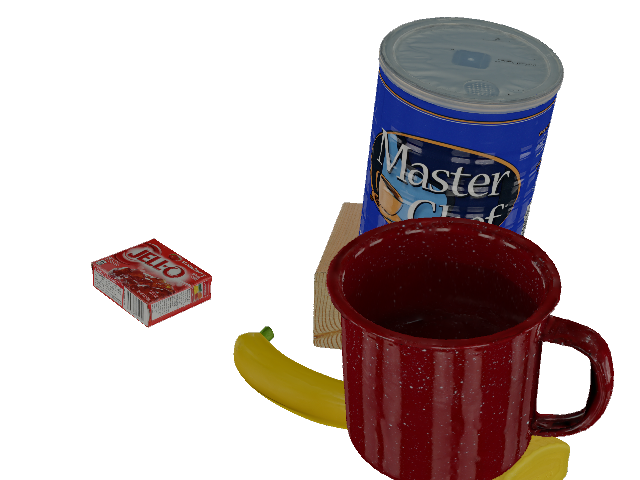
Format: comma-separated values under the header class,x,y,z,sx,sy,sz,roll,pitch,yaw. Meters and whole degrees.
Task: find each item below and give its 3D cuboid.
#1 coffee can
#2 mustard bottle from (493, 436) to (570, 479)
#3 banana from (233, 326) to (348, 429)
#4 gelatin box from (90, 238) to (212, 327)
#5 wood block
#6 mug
class,x,y,z,sx,sy,sz,roll,pitch,yaw
coffee can,0.078,-0.046,0.632,0.103,0.140,0.103,3,37,-3
mustard bottle,0.137,0.187,1.028,0.096,0.058,0.192,-14,25,-38
banana,-0.014,0.109,0.851,0.069,0.037,0.198,-24,32,-31
gelatin box,-0.155,0.036,0.978,0.073,0.030,0.089,-23,40,-39
wood block,0.053,0.036,1.189,0.091,0.090,0.206,5,23,8
mug,0.061,0.050,0.442,0.117,0.081,0.093,9,34,18
